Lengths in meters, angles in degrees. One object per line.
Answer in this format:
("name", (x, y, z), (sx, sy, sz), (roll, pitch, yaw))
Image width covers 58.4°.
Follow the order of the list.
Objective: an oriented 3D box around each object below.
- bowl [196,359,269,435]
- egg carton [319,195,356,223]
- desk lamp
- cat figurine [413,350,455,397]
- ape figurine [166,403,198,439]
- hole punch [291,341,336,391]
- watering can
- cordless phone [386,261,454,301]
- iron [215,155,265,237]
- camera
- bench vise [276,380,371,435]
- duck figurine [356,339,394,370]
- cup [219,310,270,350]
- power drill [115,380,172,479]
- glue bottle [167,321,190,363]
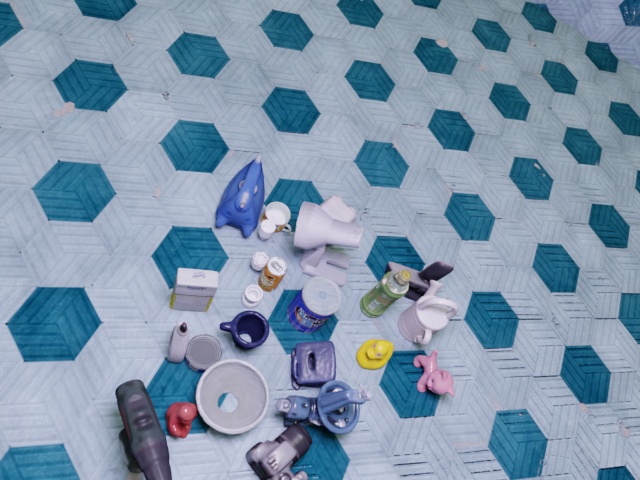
("bowl", (-0.203, 0.361, 1.303), (0.168, 0.074, 0.167), (9, 60, -16))
("egg carton", (0.033, -0.057, 1.623), (0.107, 0.069, 0.150), (42, 57, 4))
("desk lamp", (0.014, 0.005, 1.496), (0.203, 0.213, 0.118), (20, 58, -10))
("cat figurine", (0.302, 0.348, 1.481), (0.067, 0.117, 0.128), (3, 62, -19))
("ape figurine", (-0.296, 0.383, 1.244), (0.078, 0.092, 0.076), (-29, 76, -31))
("hole punch", (-0.017, 0.304, 1.396), (0.101, 0.091, 0.108), (6, 61, -18))
("watering can", (0.291, 0.189, 1.516), (0.101, 0.194, 0.173), (1, 63, -21))
("cordless phone", (0.272, 0.085, 1.571), (0.148, 0.185, 0.094), (17, 58, -12))
("iron", (-0.192, -0.146, 1.540), (0.119, 0.141, 0.258), (19, 58, -10))
("camera", (-0.070, 0.486, 1.272), (0.137, 0.100, 0.143), (-35, 79, -32))
("bench vise", (0.016, 0.383, 1.290), (0.208, 0.219, 0.121), (-10, 67, -25))
("duck figurine", (0.152, 0.285, 1.475), (0.105, 0.086, 0.077), (-17, 70, -28))
("cup", (-0.188, 0.224, 1.370), (0.118, 0.095, 0.091), (9, 60, -17))
("power drill", (-0.350, 0.402, 1.143), (0.076, 0.208, 0.229), (-16, 70, -27))
("glue bottle", (-0.312, 0.216, 1.279), (0.037, 0.173, 0.078), (8, 61, -17))
